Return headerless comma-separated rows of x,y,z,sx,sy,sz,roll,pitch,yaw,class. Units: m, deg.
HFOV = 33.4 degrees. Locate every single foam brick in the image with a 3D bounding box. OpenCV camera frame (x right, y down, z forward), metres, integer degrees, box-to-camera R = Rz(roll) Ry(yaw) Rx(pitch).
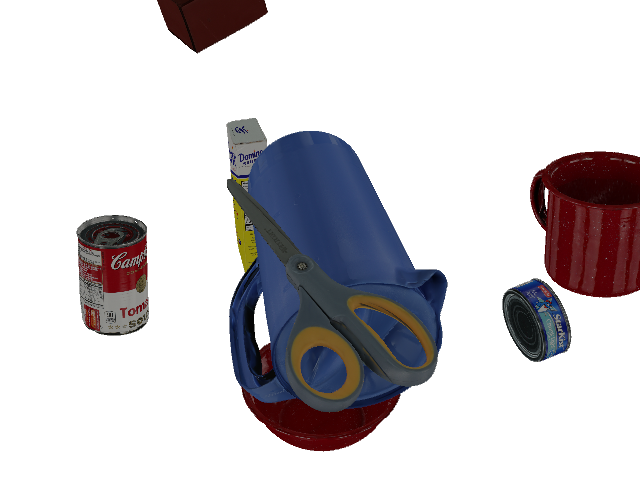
-0.094,-0.208,0.915,0.078,0.051,0.053,-33,48,-16,foam brick

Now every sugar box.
-0.085,-0.053,1.317,0.048,0.176,0.093,-10,24,-8,sugar box

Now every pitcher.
-0.002,0.019,0.900,0.149,0.145,0.243,0,37,-14,pitcher

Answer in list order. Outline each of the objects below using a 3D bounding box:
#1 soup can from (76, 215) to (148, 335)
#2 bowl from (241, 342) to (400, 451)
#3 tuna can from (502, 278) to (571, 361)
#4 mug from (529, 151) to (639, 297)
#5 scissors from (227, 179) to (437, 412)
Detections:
-0.206,0.035,1.062,0.068,0.102,0.068,2,26,-1,soup can
0.002,0.162,1.084,0.162,0.055,0.162,-1,35,1,bowl
0.231,0.086,1.148,0.033,0.086,0.086,-20,5,-15,tuna can
0.203,-0.015,0.807,0.093,0.081,0.117,-24,35,-31,mug
-0.019,0.033,0.652,0.202,0.016,0.096,34,55,28,scissors
